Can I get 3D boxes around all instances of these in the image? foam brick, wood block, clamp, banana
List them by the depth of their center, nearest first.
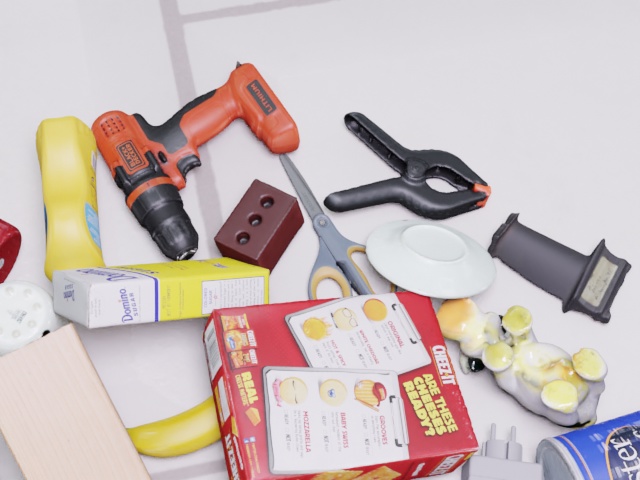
[{"bbox_3d":[-0.205,0.182,0.907,0.090,0.090,0.206,-27,91,-14],"label":"wood block"},{"bbox_3d":[-0.099,0.149,0.992,0.197,0.037,0.070,-28,71,-15],"label":"banana"},{"bbox_3d":[-0.059,-0.010,1.052,0.053,0.051,0.078,26,71,20],"label":"foam brick"},{"bbox_3d":[0.091,-0.074,1.104,0.171,0.039,0.120,8,67,-7],"label":"clamp"}]

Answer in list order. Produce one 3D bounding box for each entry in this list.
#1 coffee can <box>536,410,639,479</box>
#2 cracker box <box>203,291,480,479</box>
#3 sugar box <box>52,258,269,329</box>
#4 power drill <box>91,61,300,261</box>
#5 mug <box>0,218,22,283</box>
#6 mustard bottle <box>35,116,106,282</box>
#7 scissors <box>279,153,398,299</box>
[{"bbox_3d":[0.279,0.207,0.950,0.140,0.103,0.103,-15,67,-10],"label":"coffee can"},{"bbox_3d":[0.013,0.138,0.956,0.213,0.072,0.164,-4,60,-21],"label":"cracker box"},{"bbox_3d":[-0.144,0.045,0.971,0.175,0.093,0.048,-1,96,-33],"label":"sugar box"},{"bbox_3d":[-0.118,-0.086,1.085,0.187,0.057,0.184,-28,70,-13],"label":"power drill"},{"bbox_3d":[-0.345,0.018,1.019,0.081,0.093,0.117,27,96,4],"label":"mug"},{"bbox_3d":[-0.238,-0.016,1.028,0.058,0.096,0.191,-7,66,-7],"label":"mustard bottle"},{"bbox_3d":[-0.007,0.001,1.077,0.096,0.016,0.202,-40,70,-15],"label":"scissors"}]
